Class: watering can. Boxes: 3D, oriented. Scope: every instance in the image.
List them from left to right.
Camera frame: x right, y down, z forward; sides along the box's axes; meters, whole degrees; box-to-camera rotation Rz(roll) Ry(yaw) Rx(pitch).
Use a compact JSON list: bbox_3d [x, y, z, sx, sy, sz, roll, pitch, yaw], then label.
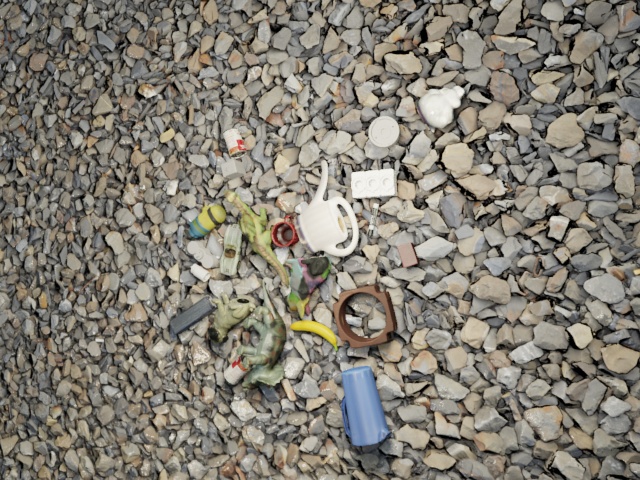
[{"bbox_3d":[0.006,-0.093,1.856,0.223,0.104,0.350,-25,80,17],"label":"watering can"}]

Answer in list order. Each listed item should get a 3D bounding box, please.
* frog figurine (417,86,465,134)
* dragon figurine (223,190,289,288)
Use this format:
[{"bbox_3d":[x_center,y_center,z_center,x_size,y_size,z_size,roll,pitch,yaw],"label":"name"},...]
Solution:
[{"bbox_3d":[0.413,-0.454,1.730,0.157,0.122,0.140,-33,58,27],"label":"frog figurine"},{"bbox_3d":[-0.235,-0.011,1.869,0.121,0.242,0.414,-33,76,11],"label":"dragon figurine"}]
